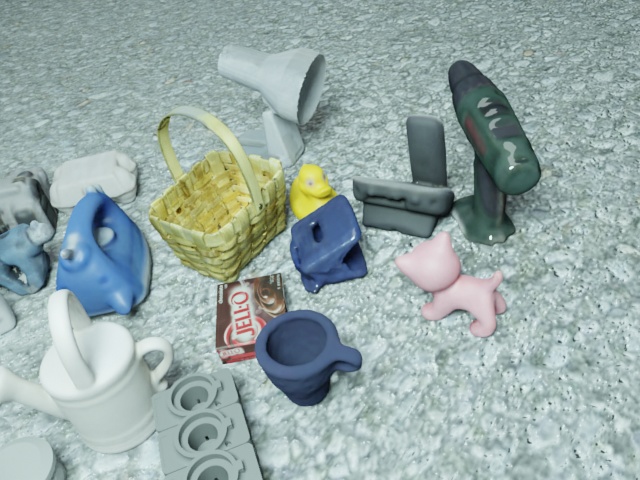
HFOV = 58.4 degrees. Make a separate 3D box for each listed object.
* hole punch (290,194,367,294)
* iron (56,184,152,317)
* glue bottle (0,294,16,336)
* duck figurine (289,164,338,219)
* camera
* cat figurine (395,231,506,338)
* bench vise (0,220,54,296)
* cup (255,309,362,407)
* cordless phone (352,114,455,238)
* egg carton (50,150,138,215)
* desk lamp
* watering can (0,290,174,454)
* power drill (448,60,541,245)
[{"bbox_3d":[0.007,0.003,0.791,0.101,0.091,0.108,-14,41,-4],"label":"hole punch"},{"bbox_3d":[-0.321,-0.003,0.827,0.118,0.142,0.258,-12,40,-2],"label":"iron"},{"bbox_3d":[-0.476,0.067,0.753,0.078,0.173,0.037,-30,44,-21],"label":"glue bottle"},{"bbox_3d":[-0.012,-0.080,0.895,0.078,0.086,0.104,-28,43,-19],"label":"duck figurine"},{"bbox_3d":[-0.528,-0.057,0.963,0.137,0.101,0.143,-18,41,-9],"label":"camera"},{"bbox_3d":[0.159,0.045,0.691,0.127,0.118,0.067,14,46,25],"label":"cat figurine"},{"bbox_3d":[-0.502,-0.013,0.815,0.208,0.220,0.121,-25,43,-17],"label":"bench vise"},{"bbox_3d":[-0.006,0.141,0.632,0.117,0.095,0.092,7,43,19],"label":"cup"},{"bbox_3d":[0.117,-0.105,0.820,0.147,0.185,0.094,8,44,20],"label":"cordless phone"},{"bbox_3d":[-0.397,-0.100,1.010,0.150,0.069,0.107,-14,41,-5],"label":"egg carton"},{"bbox_3d":[-0.084,-0.230,0.984,0.202,0.214,0.118,10,44,22],"label":"desk lamp"},{"bbox_3d":[-0.249,0.138,0.608,0.173,0.194,0.100,-33,45,-24],"label":"watering can"},{"bbox_3d":[0.224,-0.109,0.785,0.075,0.209,0.229,-13,41,-3],"label":"power drill"}]
